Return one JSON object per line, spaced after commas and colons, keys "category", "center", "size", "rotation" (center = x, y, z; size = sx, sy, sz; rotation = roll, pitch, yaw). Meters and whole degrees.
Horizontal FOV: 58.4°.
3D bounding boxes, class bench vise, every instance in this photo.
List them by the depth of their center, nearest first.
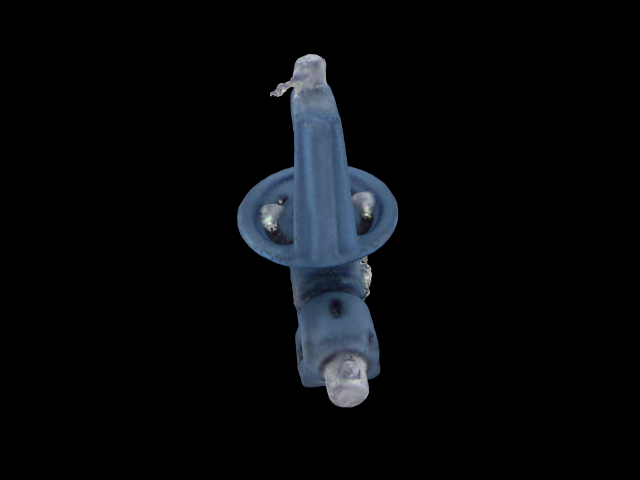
{"category": "bench vise", "center": [0.015, -0.003, 0.403], "size": [0.121, 0.220, 0.207], "rotation": [-23, 61, -14]}
